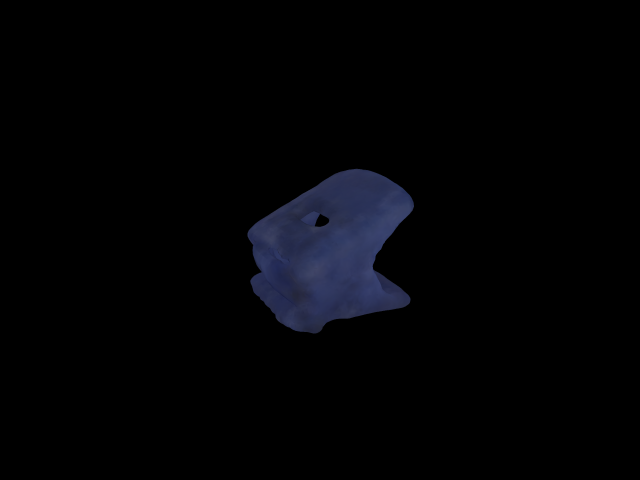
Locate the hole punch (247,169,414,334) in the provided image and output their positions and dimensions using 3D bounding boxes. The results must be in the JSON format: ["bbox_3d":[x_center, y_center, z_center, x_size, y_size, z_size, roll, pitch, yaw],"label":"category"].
[{"bbox_3d":[0.004,0.001,0.400,0.101,0.091,0.108,-8,19,-24],"label":"hole punch"}]
